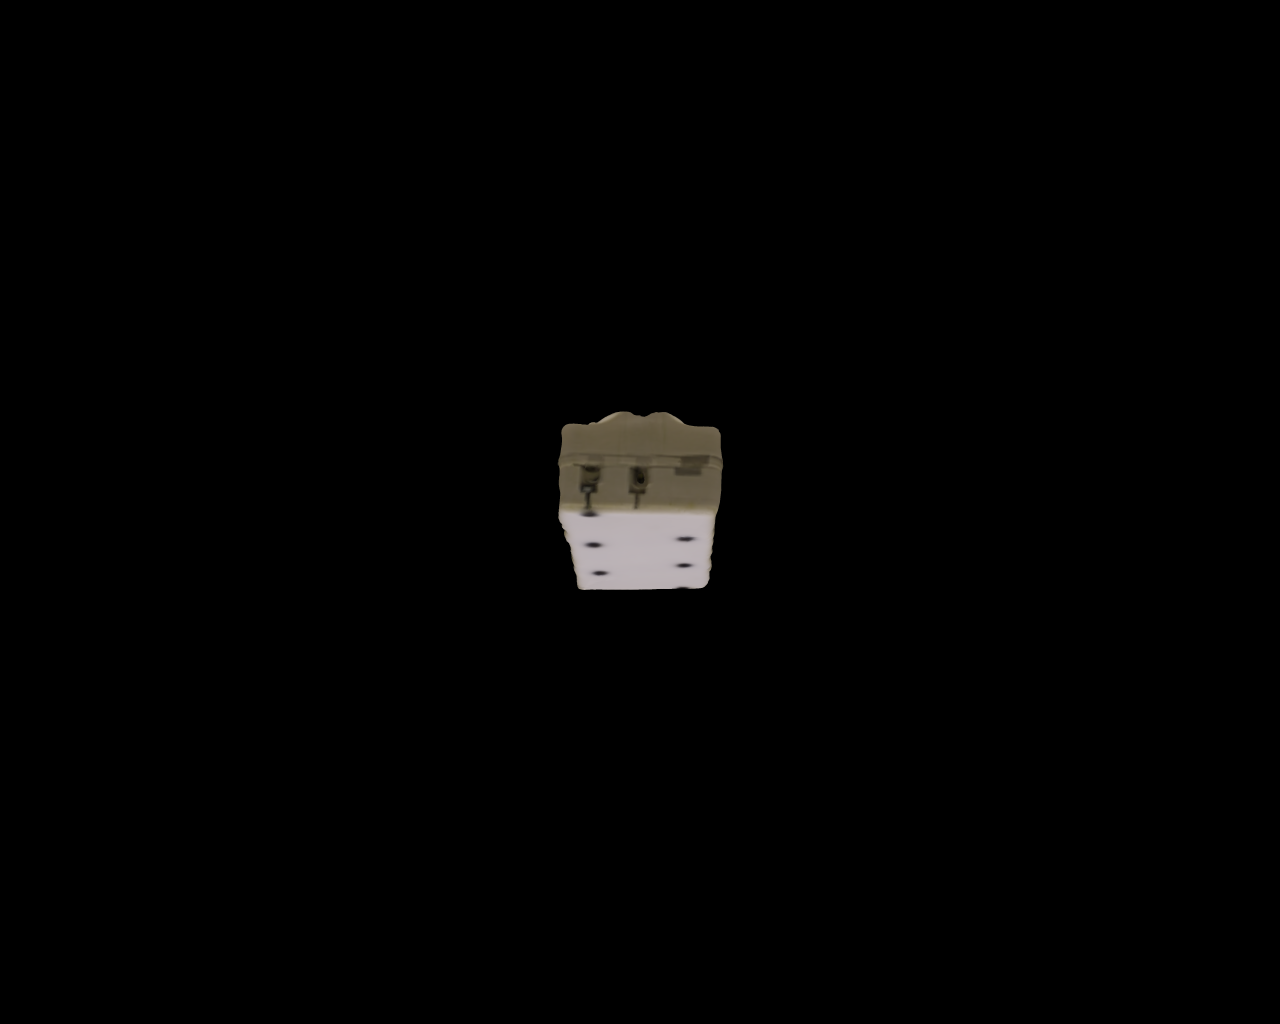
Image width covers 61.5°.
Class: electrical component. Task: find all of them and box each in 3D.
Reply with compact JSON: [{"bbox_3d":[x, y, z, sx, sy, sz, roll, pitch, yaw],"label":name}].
[{"bbox_3d":[0.001,-0.003,0.650,0.089,0.062,0.150,0,-21,0],"label":"electrical component"}]
